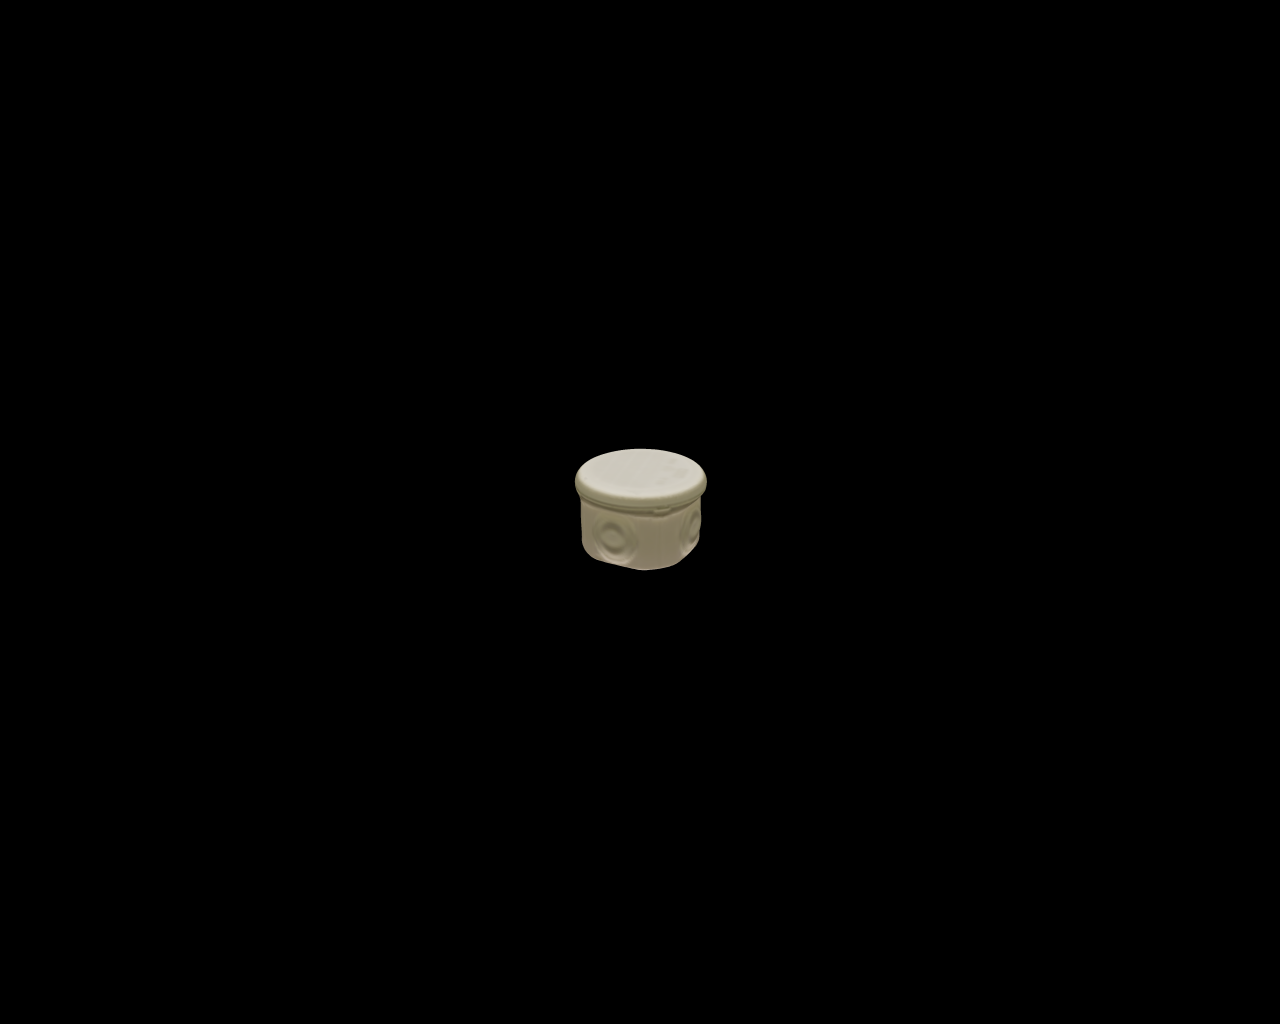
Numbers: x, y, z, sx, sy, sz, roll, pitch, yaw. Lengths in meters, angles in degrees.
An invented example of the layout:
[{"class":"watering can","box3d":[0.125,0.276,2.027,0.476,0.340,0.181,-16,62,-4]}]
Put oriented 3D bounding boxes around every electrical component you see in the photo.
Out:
[{"class":"electrical component","box3d":[0.001,-0.003,0.650,0.080,0.050,0.080,0,25,0]}]
